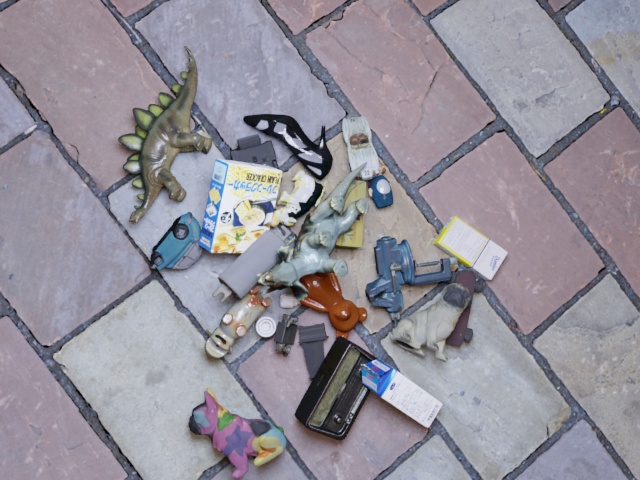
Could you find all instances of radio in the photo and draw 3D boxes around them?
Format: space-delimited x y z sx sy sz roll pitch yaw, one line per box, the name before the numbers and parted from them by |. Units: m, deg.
radio | 0.050 0.368 1.329 0.131 0.073 0.229 35 82 -27

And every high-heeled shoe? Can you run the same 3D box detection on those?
high-heeled shoe | -0.084 -0.244 1.405 0.249 0.086 0.145 12 114 11

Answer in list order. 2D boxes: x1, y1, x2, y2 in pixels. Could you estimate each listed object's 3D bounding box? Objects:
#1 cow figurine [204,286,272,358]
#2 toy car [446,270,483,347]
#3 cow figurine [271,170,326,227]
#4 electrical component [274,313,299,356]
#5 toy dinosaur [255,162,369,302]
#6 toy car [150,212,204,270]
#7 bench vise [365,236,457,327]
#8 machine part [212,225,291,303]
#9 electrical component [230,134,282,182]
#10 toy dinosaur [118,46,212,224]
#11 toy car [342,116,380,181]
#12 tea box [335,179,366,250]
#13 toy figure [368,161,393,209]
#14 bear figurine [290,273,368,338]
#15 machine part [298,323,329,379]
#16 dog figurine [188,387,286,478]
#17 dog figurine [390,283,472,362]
cow figurine | -0.211 0.205 1.319 0.085 0.127 0.195 40 67 -3
toy car | 0.368 0.177 1.415 0.089 0.053 0.202 14 79 0
cow figurine | -0.061 -0.090 1.383 0.098 0.068 0.167 33 83 -9
electrical component | -0.081 0.236 1.338 0.045 0.078 0.102 9 76 32
toy dinosaur | -0.004 -0.011 1.260 0.131 0.192 0.405 49 49 -23
toy car | -0.340 0.017 1.321 0.103 0.109 0.161 37 90 -19
bench vise | 0.236 0.093 1.377 0.241 0.129 0.223 -8 89 -3
machine part | -0.158 0.058 1.283 0.079 0.079 0.243 46 71 -1
electrical component | -0.168 -0.199 1.382 0.115 0.058 0.134 -18 88 -10
toy dinosaur | -0.378 -0.259 1.340 0.199 0.105 0.471 23 78 -1
toy car | 0.103 -0.238 1.389 0.074 0.056 0.202 -9 58 -1
tea box | 0.072 -0.063 1.379 0.068 0.098 0.169 4 86 -6
toy figure | 0.152 -0.161 1.420 0.064 0.058 0.154 -12 83 -47
bear figurine | 0.027 0.154 1.341 0.120 0.132 0.196 -41 85 -6
machine part | -0.013 0.283 1.368 0.084 0.039 0.138 -4 84 -12
dog figurine | -0.205 0.445 1.296 0.191 0.108 0.219 -28 86 -8
dog figurine | 0.280 0.191 1.365 0.173 0.121 0.190 14 66 28
